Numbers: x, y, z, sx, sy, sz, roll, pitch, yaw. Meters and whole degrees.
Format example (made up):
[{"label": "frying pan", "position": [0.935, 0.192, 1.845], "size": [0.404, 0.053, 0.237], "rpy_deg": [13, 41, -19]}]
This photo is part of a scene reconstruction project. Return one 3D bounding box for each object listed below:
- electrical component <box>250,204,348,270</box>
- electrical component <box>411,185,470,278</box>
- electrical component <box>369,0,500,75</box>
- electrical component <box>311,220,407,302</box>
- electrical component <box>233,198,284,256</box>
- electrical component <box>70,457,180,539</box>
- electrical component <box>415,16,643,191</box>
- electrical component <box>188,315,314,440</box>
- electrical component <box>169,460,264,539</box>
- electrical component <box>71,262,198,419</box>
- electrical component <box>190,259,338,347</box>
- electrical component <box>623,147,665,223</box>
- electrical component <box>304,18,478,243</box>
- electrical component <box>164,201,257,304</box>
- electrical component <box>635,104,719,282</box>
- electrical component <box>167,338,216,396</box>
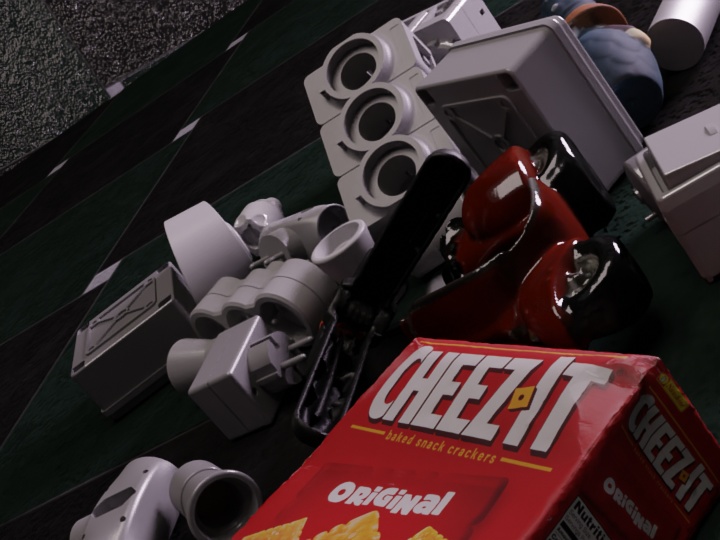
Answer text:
[{"label": "electrical component", "position": [-0.054, -0.018, 0.862], "size": [0.077, 0.043, 0.079], "rpy_deg": [-13, 13, 48]}, {"label": "electrical component", "position": [0.054, -0.024, 0.723], "size": [0.065, 0.044, 0.044], "rpy_deg": [-35, 20, 21]}, {"label": "electrical component", "position": [0.057, -0.174, 0.958], "size": [0.150, 0.089, 0.061], "rpy_deg": [-14, 31, 46]}, {"label": "electrical component", "position": [0.000, 0.000, 0.736], "size": [0.045, 0.055, 0.045], "rpy_deg": [-32, 22, 14]}, {"label": "electrical component", "position": [-0.089, -0.045, 0.990], "size": [0.043, 0.043, 0.062], "rpy_deg": [-26, 22, 29]}, {"label": "electrical component", "position": [-0.150, 0.162, 0.657], "size": [0.079, 0.043, 0.077], "rpy_deg": [-28, 23, 25]}, {"label": "electrical component", "position": [0.108, -0.099, 0.694], "size": [0.056, 0.108, 0.109], "rpy_deg": [-48, 23, -19]}, {"label": "electrical component", "position": [-0.063, 0.065, 0.714], "size": [0.077, 0.047, 0.065], "rpy_deg": [-26, 24, 29]}, {"label": "electrical component", "position": [-0.087, 0.132, 0.624], "size": [0.044, 0.044, 0.065], "rpy_deg": [-45, 17, -17]}, {"label": "electrical component", "position": [-0.185, 0.057, 0.914], "size": [0.109, 0.056, 0.108], "rpy_deg": [-37, 21, 2]}, {"label": "electrical component", "position": [-0.063, 0.019, 0.802], "size": [0.138, 0.052, 0.073], "rpy_deg": [-13, 32, 49]}, {"label": "electrical component", "position": [0.182, -0.060, 0.588], "size": [0.078, 0.040, 0.040], "rpy_deg": [-35, 21, 7]}, {"label": "electrical component", "position": [0.023, -0.100, 0.791], "size": [0.089, 0.062, 0.150], "rpy_deg": [-30, 57, 19]}, {"label": "electrical component", "position": [-0.126, -0.005, 0.897], "size": [0.064, 0.099, 0.099], "rpy_deg": [-36, 20, -12]}, {"label": "electrical component", "position": [0.191, -0.052, 0.527], "size": [0.096, 0.061, 0.061], "rpy_deg": [-31, 22, 17]}, {"label": "electrical component", "position": [-0.104, 0.067, 0.787], "size": [0.065, 0.044, 0.044], "rpy_deg": [-14, 31, 38]}]
